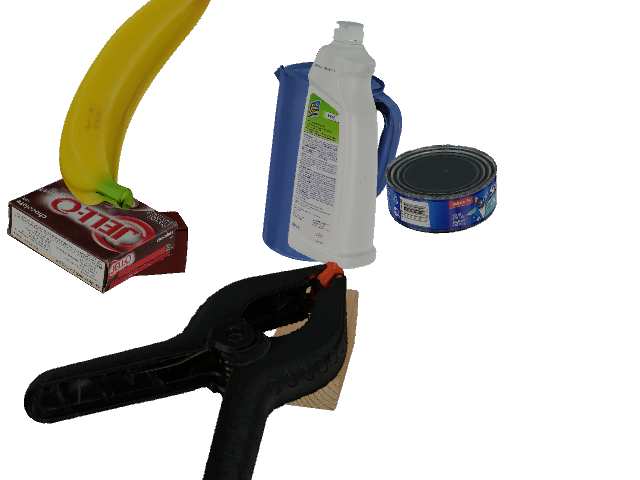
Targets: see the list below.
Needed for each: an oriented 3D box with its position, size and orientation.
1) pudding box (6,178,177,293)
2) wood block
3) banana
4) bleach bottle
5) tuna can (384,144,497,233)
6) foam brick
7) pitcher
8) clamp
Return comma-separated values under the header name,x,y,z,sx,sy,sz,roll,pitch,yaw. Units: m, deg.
name,x,y,z,sx,sy,sz,roll,pitch,yaw
pudding box,-0.192,-0.010,0.900,0.114,0.039,0.089,26,33,22
wood block,-0.006,0.138,1.427,0.091,0.090,0.206,6,18,6
banana,-0.117,-0.089,0.654,0.070,0.197,0.037,0,-38,16
bleach bottle,0.023,-0.103,1.134,0.067,0.251,0.103,-11,25,-43
tuna can,0.093,-0.040,0.824,0.086,0.034,0.086,-5,31,3
foam brick,-0.183,0.003,1.125,0.078,0.051,0.053,-4,23,-17
pitcher,0.004,-0.098,1.360,0.144,0.243,0.149,4,21,-15
clamp,-0.036,0.065,0.500,0.171,0.039,0.120,-30,51,-33
